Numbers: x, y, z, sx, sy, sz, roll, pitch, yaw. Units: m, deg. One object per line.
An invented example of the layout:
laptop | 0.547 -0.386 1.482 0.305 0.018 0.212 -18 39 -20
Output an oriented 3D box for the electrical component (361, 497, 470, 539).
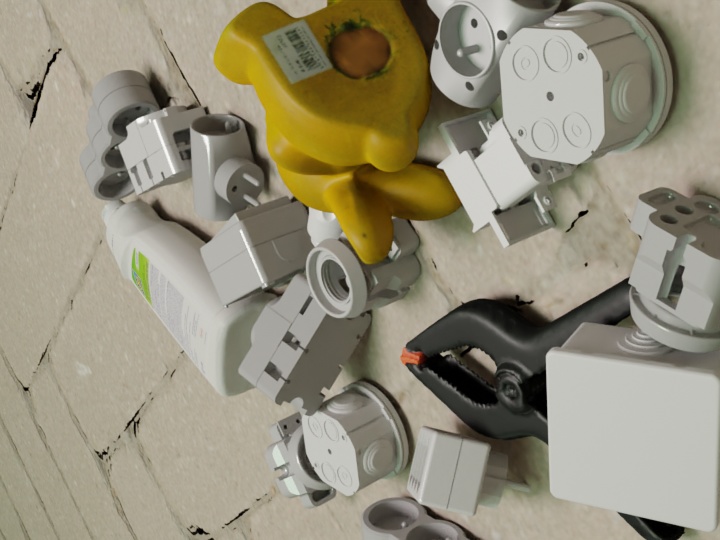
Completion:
electrical component | 0.057 0.232 0.808 0.138 0.052 0.073 20 123 48

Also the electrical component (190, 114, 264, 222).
electrical component | -0.103 -0.075 0.863 0.079 0.044 0.077 34 134 39

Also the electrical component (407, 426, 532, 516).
electrical component | 0.076 0.137 0.720 0.083 0.076 0.047 114 169 -84

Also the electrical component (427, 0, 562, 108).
electrical component | 0.063 -0.144 0.597 0.079 0.044 0.077 55 144 18

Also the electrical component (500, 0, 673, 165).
electrical component | 0.114 -0.094 0.550 0.080 0.051 0.080 30 131 42

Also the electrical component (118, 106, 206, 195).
electrical component | -0.166 -0.106 0.927 0.089 0.050 0.055 -16 95 56

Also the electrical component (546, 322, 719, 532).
electrical component | 0.148 0.078 0.561 0.100 0.048 0.099 7 114 30

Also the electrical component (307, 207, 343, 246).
electrical component | -0.022 -0.029 0.787 0.035 0.035 0.061 44 142 30

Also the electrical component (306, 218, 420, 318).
electrical component | 0.000 0.000 0.753 0.058 0.057 0.078 56 144 17

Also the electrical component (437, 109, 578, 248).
electrical component | 0.086 -0.059 0.617 0.064 0.042 0.081 -39 77 51

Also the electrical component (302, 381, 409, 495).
electrical component | -0.004 0.131 0.837 0.080 0.051 0.080 31 131 42

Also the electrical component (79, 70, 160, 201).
electrical component | -0.228 -0.135 0.994 0.073 0.052 0.138 62 146 26

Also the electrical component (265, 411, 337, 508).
electrical component | -0.040 0.156 0.895 0.057 0.058 0.078 -34 80 58

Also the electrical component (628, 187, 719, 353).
electrical component | 0.166 0.003 0.528 0.078 0.058 0.057 37 132 37

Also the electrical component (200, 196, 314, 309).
electrical component | -0.082 -0.014 0.853 0.096 0.062 0.061 -26 87 56

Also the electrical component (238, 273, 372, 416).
electrical component | -0.044 0.055 0.813 0.056 0.050 0.089 32 91 41
